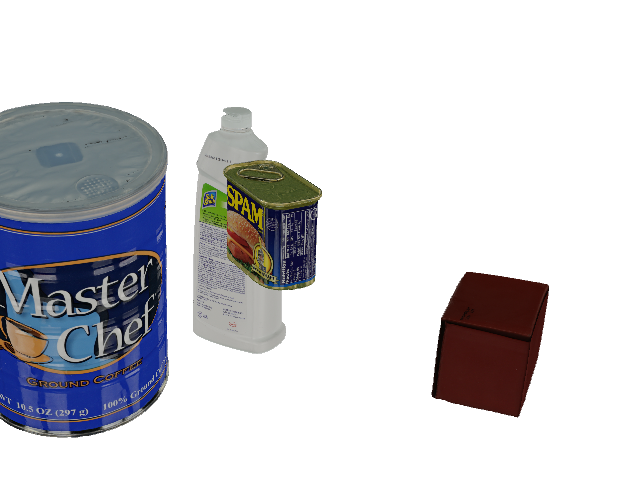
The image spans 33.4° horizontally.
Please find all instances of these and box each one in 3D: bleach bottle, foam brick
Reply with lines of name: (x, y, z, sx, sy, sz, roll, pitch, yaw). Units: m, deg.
bleach bottle: (-0.084, -0.013, 1.119, 0.103, 0.251, 0.068, 13, 23, 25)
foam brick: (0.100, 0.058, 0.627, 0.053, 0.051, 0.078, 10, 23, 17)

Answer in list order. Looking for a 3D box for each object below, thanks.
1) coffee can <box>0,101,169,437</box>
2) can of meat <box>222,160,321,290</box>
coffee can: (-0.129, 0.015, 0.546, 0.103, 0.140, 0.103, 3, 35, -2)
can of meat: (-0.043, -0.013, 0.926, 0.057, 0.084, 0.102, -12, 28, -28)
